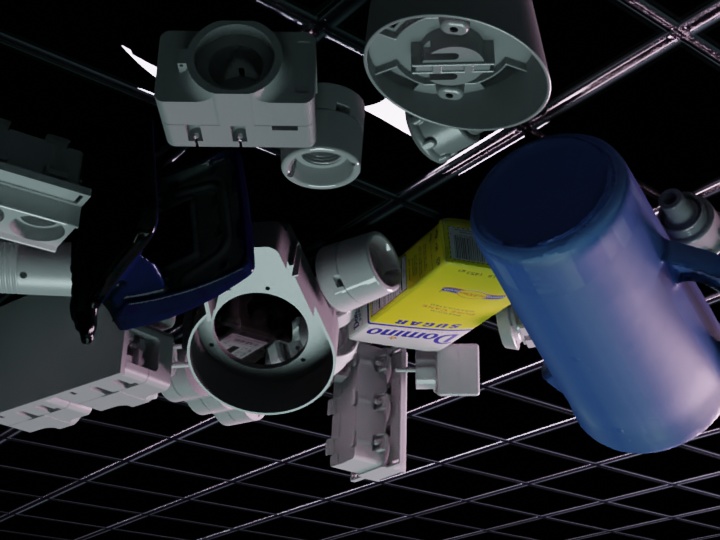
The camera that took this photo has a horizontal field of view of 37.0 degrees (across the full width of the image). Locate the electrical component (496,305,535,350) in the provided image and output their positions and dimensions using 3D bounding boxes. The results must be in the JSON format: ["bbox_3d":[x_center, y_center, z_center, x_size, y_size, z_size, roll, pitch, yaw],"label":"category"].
[{"bbox_3d":[0.147,0.036,0.914,0.057,0.058,0.078,-11,153,14],"label":"electrical component"}]

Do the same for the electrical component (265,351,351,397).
[{"bbox_3d":[-0.055,0.093,1.029,0.078,0.058,0.057,13,150,-15],"label":"electrical component"}]

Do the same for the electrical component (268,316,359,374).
[{"bbox_3d":[-0.036,0.064,0.967,0.078,0.058,0.057,-4,157,-30],"label":"electrical component"}]

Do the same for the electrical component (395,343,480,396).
[{"bbox_3d":[0.071,0.093,1.010,0.076,0.047,0.083,-1,176,1],"label":"electrical component"}]

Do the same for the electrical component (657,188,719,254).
[{"bbox_3d":[0.236,-0.036,0.781,0.048,0.048,0.062,-17,143,30],"label":"electrical component"}]

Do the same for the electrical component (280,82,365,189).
[{"bbox_3d":[-0.024,-0.083,0.679,0.055,0.047,0.055,0,154,0],"label":"electrical component"}]

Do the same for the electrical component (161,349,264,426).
[{"bbox_3d":[-0.133,0.113,1.074,0.074,0.052,0.138,-14,151,27],"label":"electrical component"}]

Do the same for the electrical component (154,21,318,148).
[{"bbox_3d":[-0.070,-0.107,0.626,0.089,0.050,0.055,1,155,0],"label":"electrical component"}]

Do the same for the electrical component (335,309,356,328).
[{"bbox_3d":[-0.024,0.021,0.897,0.043,0.043,0.062,0,153,-1],"label":"electrical component"}]

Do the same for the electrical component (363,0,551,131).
[{"bbox_3d":[0.051,-0.120,0.583,0.099,0.064,0.099,0,154,0],"label":"electrical component"}]

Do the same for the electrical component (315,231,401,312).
[{"bbox_3d":[0.000,0.000,0.843,0.047,0.055,0.055,-20,147,29],"label":"electrical component"}]

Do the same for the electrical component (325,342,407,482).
[{"bbox_3d":[0.007,0.135,1.040,0.063,0.121,0.079,20,148,-30],"label":"electrical component"}]

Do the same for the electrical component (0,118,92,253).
[{"bbox_3d":[-0.247,-0.063,0.702,0.121,0.063,0.079,17,149,-31],"label":"electrical component"}]

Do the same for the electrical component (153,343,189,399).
[{"bbox_3d":[-0.193,0.081,0.993,0.077,0.065,0.047,-5,153,10],"label":"electrical component"}]

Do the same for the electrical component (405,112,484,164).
[{"bbox_3d":[0.062,-0.097,0.657,0.062,0.048,0.048,-24,146,28],"label":"electrical component"}]

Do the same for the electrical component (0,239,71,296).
[{"bbox_3d":[-0.256,-0.002,0.849,0.081,0.043,0.043,3,154,-6],"label":"electrical component"}]

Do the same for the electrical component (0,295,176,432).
[{"bbox_3d":[-0.238,0.067,0.919,0.186,0.105,0.060,-19,148,34],"label":"electrical component"}]
